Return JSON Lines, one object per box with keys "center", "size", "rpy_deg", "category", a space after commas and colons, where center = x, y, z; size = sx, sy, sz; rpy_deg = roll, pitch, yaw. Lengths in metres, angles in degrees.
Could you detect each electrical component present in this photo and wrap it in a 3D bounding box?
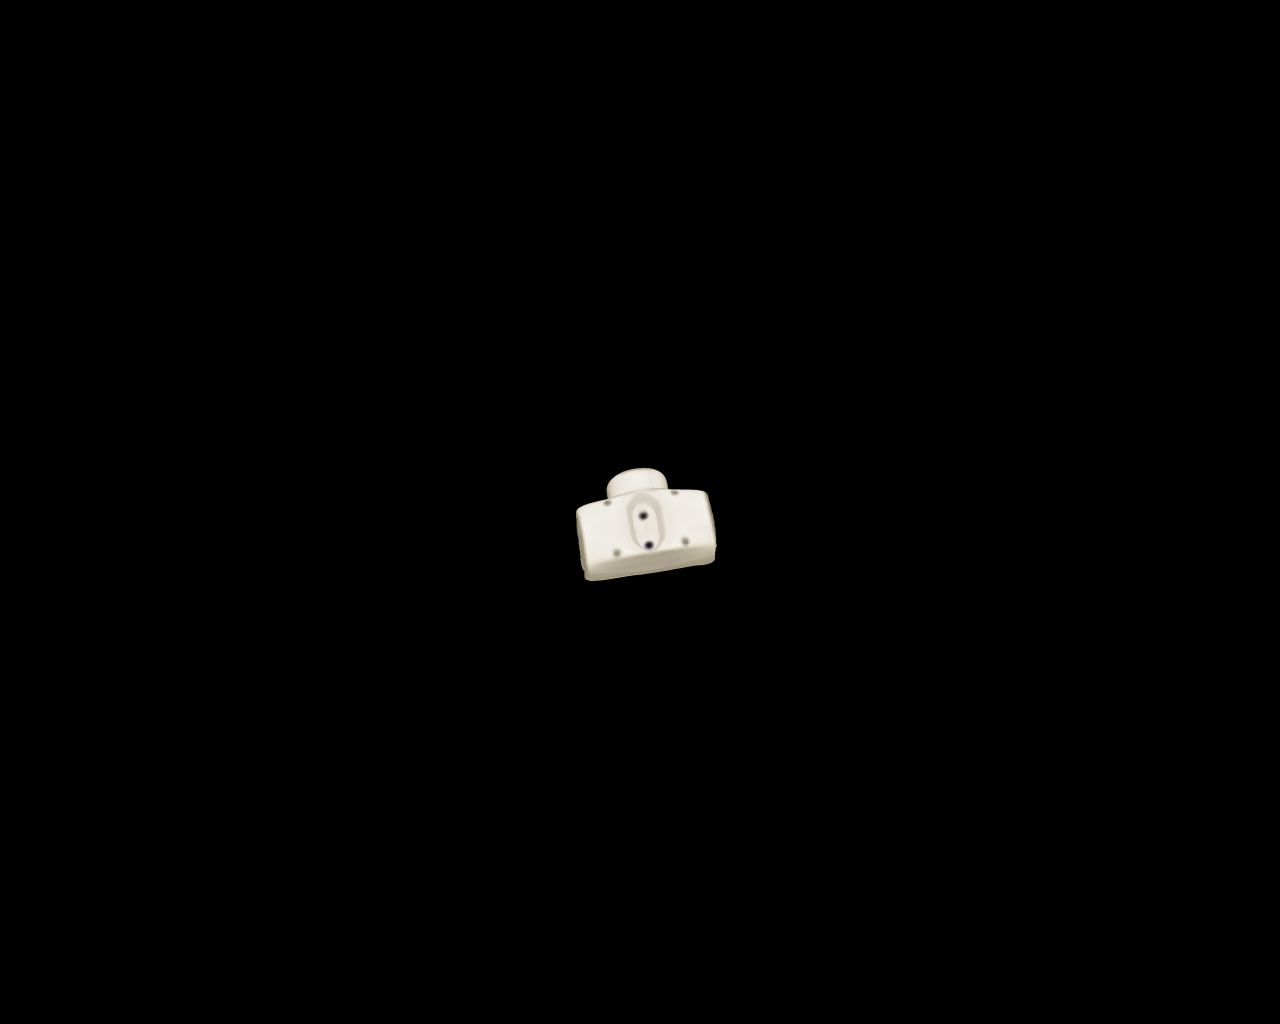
{"center": [0.001, -0.003, 0.650], "size": [0.077, 0.079, 0.043], "rpy_deg": [-8, -23, -3], "category": "electrical component"}
